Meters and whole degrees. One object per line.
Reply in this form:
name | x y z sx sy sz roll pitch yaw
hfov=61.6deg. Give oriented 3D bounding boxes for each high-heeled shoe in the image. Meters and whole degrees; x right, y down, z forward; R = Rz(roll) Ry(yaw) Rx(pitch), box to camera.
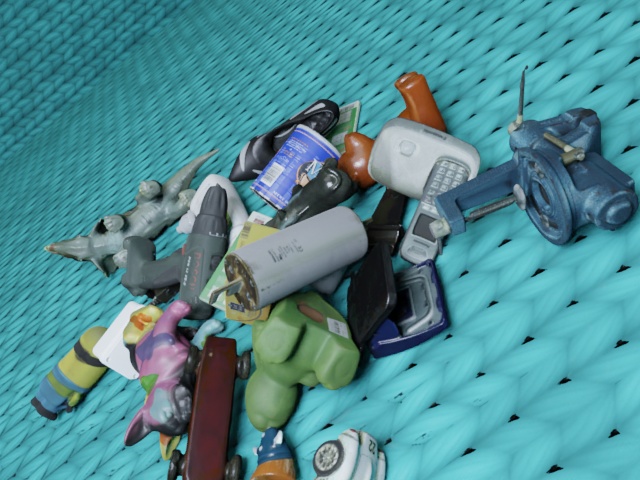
high-heeled shoe | -0.069 -0.177 1.017 0.249 0.086 0.145 -40 19 1

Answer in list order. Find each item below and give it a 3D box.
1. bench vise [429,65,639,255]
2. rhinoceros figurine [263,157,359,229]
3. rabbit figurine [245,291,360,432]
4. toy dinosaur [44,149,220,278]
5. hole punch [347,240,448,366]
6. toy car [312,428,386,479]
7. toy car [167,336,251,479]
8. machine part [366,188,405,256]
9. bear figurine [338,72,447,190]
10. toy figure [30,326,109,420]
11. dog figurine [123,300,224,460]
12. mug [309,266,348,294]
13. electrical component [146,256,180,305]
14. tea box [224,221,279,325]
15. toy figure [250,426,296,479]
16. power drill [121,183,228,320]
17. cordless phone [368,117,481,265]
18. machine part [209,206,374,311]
bench vise | 0.236 -0.071 0.641 0.241 0.128 0.224 -23 50 2
rhinoceros figurine | -0.022 -0.044 0.826 0.190 0.073 0.112 -38 15 30
rabbit figurine | -0.050 0.152 0.676 0.170 0.121 0.159 -61 21 16
toy dinosaur | -0.381 -0.052 1.176 0.405 0.131 0.192 -39 16 -17
hole punch | 0.091 0.079 0.668 0.142 0.092 0.115 -94 28 -43
toy car | 0.003 0.286 0.534 0.056 0.073 0.202 10 60 50
toy car | -0.140 0.223 0.697 0.089 0.053 0.202 6 55 -8
machine part | 0.101 -0.036 0.800 0.084 0.039 0.139 -4 52 45
bear figurine | 0.098 -0.167 0.866 0.196 0.131 0.120 -24 17 14
toy figure | -0.429 0.235 0.953 0.180 0.082 0.089 -47 7 -12
dog figurine | -0.239 0.207 0.802 0.192 0.108 0.219 -14 47 30
mug | 0.016 0.013 0.781 0.081 0.109 0.107 36 100 10
electrical component | -0.304 0.078 1.033 0.102 0.045 0.078 -39 36 4
tea box | -0.090 0.055 0.763 0.169 0.068 0.098 114 171 -67
toy figure | -0.057 0.287 0.601 0.064 0.057 0.154 -15 39 22
power drill | -0.248 0.023 0.943 0.207 0.086 0.232 -3 81 25
cordless phone | 0.125 -0.063 0.742 0.147 0.088 0.184 23 78 6
machine part | -0.027 0.019 0.657 0.243 0.079 0.079 -23 27 -31
